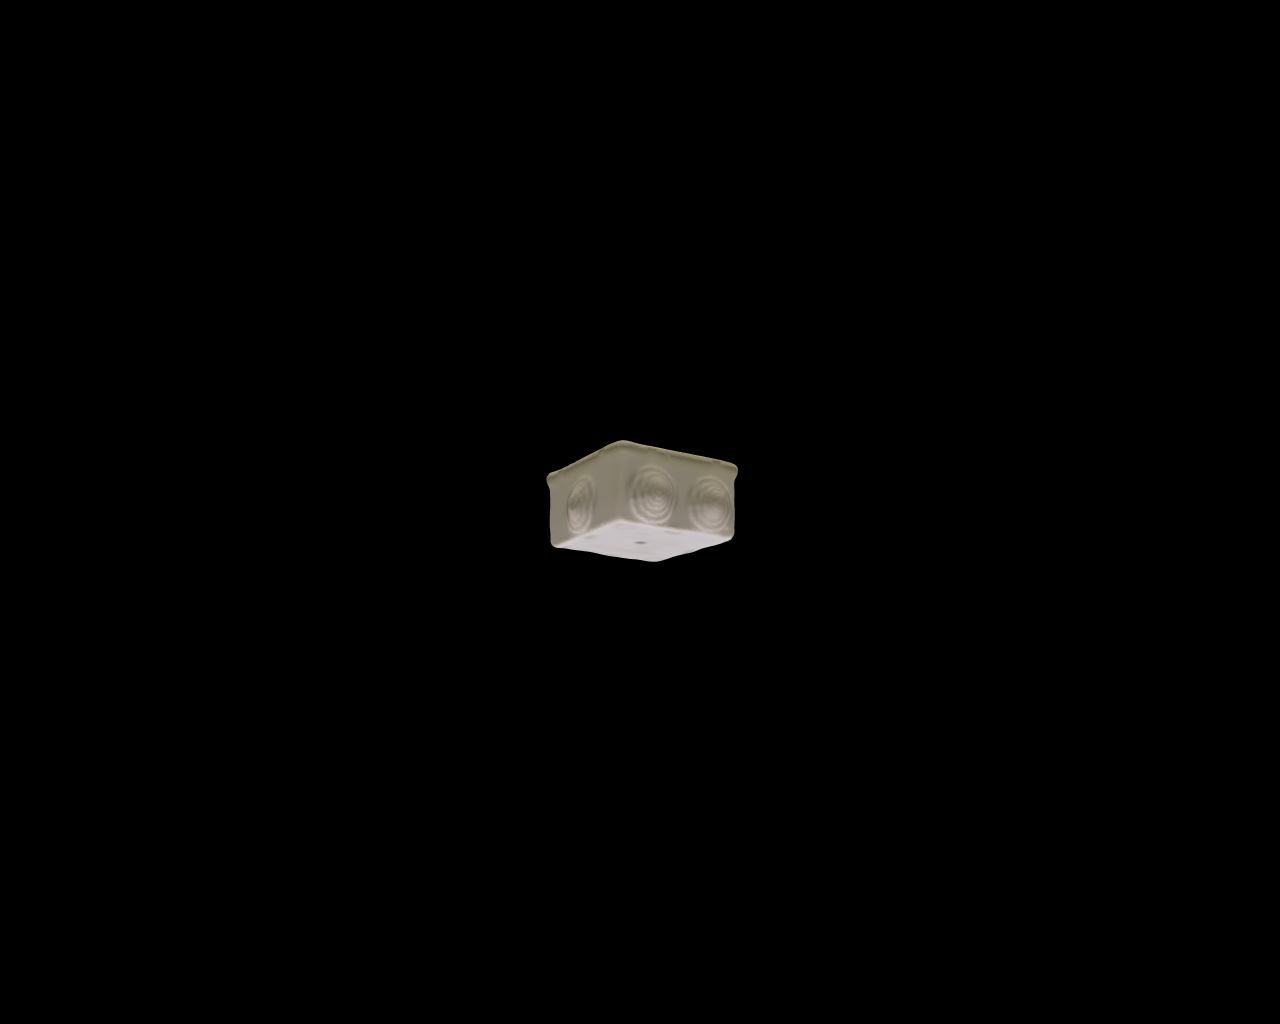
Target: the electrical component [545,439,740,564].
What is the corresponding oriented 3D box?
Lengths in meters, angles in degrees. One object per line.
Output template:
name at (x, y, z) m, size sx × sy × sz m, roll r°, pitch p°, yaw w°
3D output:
electrical component at (0.001, -0.003, 0.650) m, size 0.100 × 0.048 × 0.099 m, roll 10°, pitch -18°, yaw -33°
